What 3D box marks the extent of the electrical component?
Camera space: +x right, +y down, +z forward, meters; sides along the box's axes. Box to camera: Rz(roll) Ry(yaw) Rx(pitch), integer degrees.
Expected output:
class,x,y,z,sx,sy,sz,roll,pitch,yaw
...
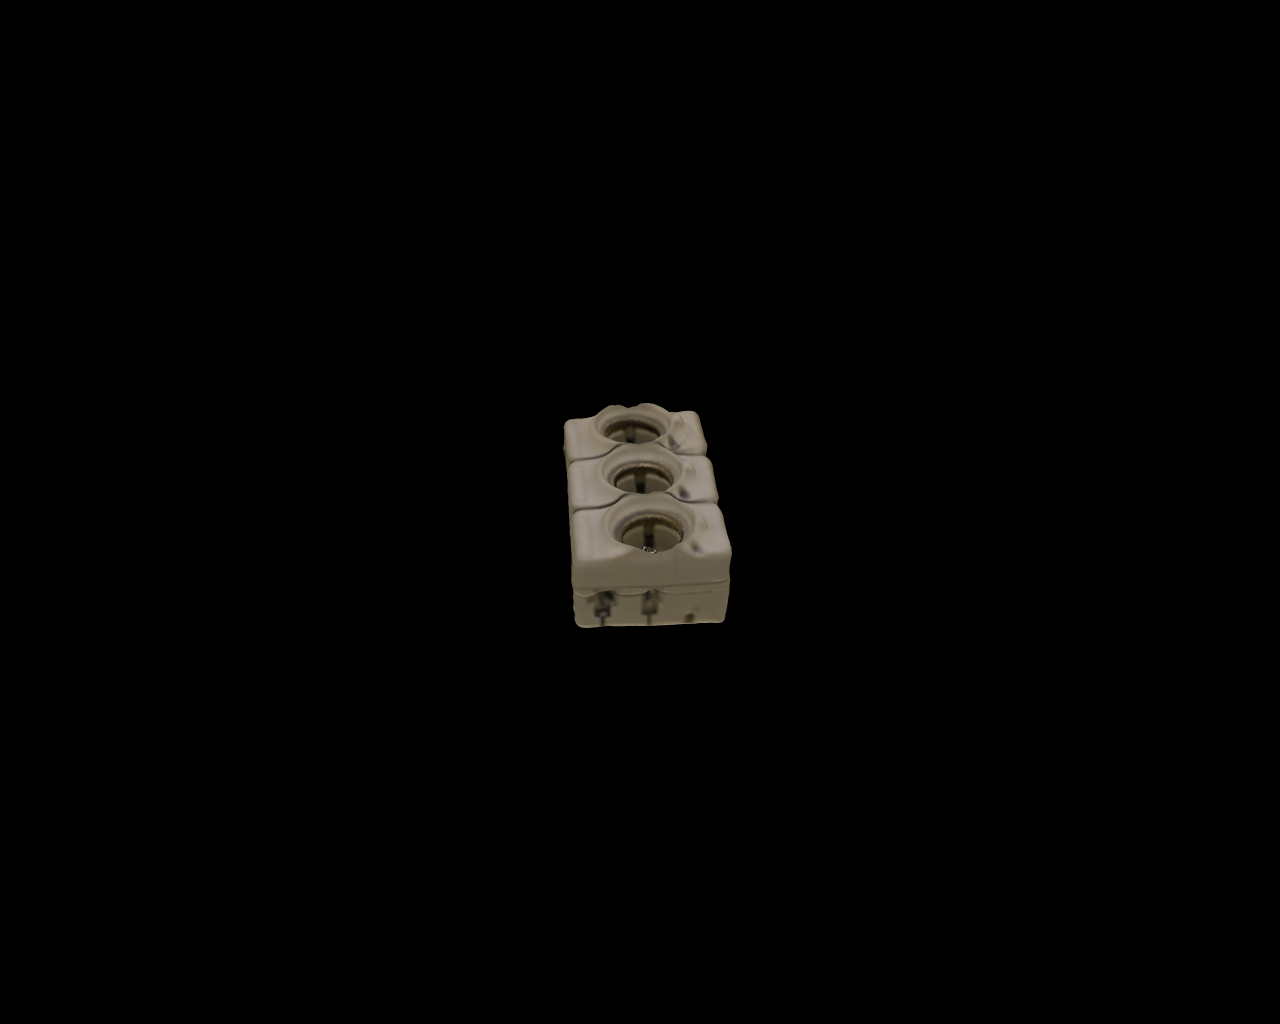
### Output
class,x,y,z,sx,sy,sz,roll,pitch,yaw
electrical component,0.001,-0.003,0.650,0.089,0.061,0.150,-3,37,-4
